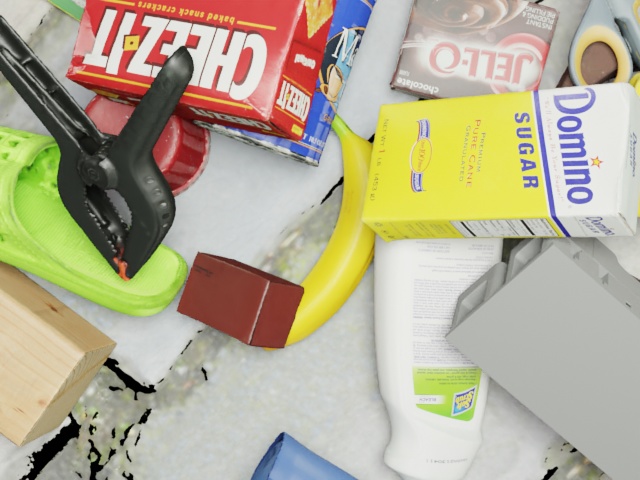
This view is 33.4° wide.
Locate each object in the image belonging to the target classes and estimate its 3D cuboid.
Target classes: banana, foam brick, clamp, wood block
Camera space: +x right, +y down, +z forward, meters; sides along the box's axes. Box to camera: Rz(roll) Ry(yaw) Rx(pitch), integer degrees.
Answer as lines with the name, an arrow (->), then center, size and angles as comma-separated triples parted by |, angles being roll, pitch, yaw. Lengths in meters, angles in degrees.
banana -> 0.012, 0.003, 0.846 | 0.070, 0.037, 0.198 | 19, 91, 24
foam brick -> -0.061, 0.046, 0.828 | 0.078, 0.051, 0.053 | 21, 93, 34
clamp -> -0.157, -0.062, 0.744 | 0.165, 0.036, 0.210 | 20, 135, 18
wood block -> -0.278, 0.060, 0.846 | 0.206, 0.091, 0.090 | 36, 93, 5

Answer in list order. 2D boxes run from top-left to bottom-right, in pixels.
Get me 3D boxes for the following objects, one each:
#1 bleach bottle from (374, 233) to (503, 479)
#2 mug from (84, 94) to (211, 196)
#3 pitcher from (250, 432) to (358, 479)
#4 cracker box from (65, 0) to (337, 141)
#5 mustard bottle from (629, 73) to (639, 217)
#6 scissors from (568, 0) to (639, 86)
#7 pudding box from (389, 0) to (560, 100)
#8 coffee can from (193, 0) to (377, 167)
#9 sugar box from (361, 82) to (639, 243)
bleach bottle -> 0.081, 0.085, 0.815 | 0.102, 0.068, 0.251 | 3, 97, -13
mug -> -0.144, -0.090, 0.836 | 0.093, 0.081, 0.117 | -24, 88, 5
pitcher -> 0.042, 0.254, 0.784 | 0.243, 0.149, 0.145 | 29, 110, -2
cracker box -> -0.069, -0.192, 0.738 | 0.164, 0.072, 0.214 | 14, 87, 21
mustard bottle -> 0.294, -0.048, 0.718 | 0.191, 0.058, 0.096 | 13, 105, 5
scissors -> 0.186, -0.181, 0.752 | 0.096, 0.016, 0.202 | -36, 86, 5
pudding box -> 0.120, -0.146, 0.831 | 0.113, 0.039, 0.090 | 15, 92, 5
coffee can -> -0.026, -0.138, 0.813 | 0.103, 0.103, 0.140 | 20, 92, 5
sugar box -> 0.119, -0.049, 0.704 | 0.177, 0.048, 0.093 | -3, 68, 32
